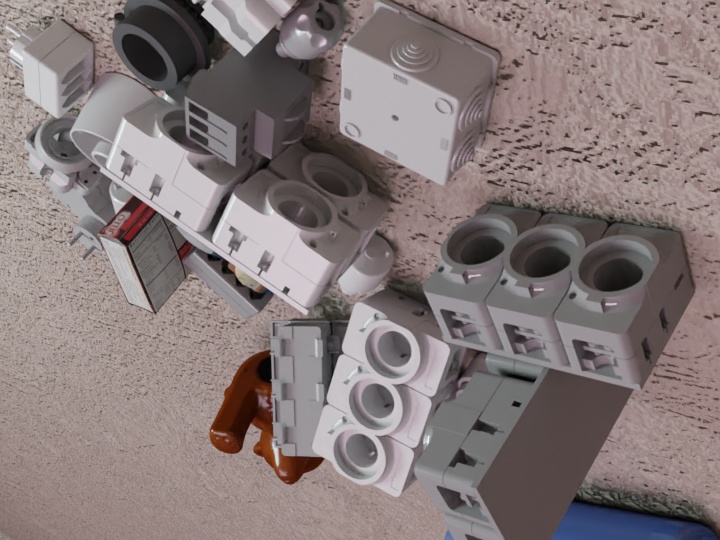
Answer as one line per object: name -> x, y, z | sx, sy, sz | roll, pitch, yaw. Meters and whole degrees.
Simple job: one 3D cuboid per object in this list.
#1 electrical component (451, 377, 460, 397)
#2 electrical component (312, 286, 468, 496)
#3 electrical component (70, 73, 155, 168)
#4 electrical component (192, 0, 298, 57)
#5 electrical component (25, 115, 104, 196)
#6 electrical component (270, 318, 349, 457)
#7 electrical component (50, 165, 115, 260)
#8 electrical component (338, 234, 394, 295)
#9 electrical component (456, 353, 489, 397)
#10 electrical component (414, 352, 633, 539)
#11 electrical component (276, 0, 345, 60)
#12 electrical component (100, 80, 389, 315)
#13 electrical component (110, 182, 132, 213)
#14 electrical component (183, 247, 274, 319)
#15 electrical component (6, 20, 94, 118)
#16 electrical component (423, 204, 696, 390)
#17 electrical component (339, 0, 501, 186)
electrical component -> 0.074, 0.112, 0.964 | 0.079, 0.044, 0.077 | 8, 140, 41
electrical component -> 0.025, 0.104, 0.911 | 0.089, 0.062, 0.150 | 25, 114, 21
electrical component -> -0.203, -0.117, 0.948 | 0.099, 0.064, 0.099 | 26, 162, 9
electrical component -> -0.075, -0.181, 0.697 | 0.057, 0.058, 0.078 | 42, 151, -14
electrical component -> -0.280, -0.112, 1.023 | 0.078, 0.058, 0.057 | 41, 153, -4
electrical component -> -0.047, 0.108, 0.998 | 0.079, 0.121, 0.063 | -1, -177, 13
electrical component -> -0.264, -0.043, 1.086 | 0.052, 0.073, 0.138 | -7, 128, 52
electrical component -> 0.000, 0.000, 0.889 | 0.040, 0.040, 0.078 | 37, 151, 2
electrical component -> 0.101, 0.104, 0.904 | 0.043, 0.062, 0.043 | 28, 149, 18
electrical component -> 0.119, 0.103, 0.754 | 0.060, 0.186, 0.105 | 9, 140, 41
electrical component -> -0.038, -0.156, 0.714 | 0.035, 0.035, 0.061 | 47, 152, -16
electrical component -> -0.081, -0.064, 0.805 | 0.186, 0.105, 0.060 | 35, 127, 5
electrical component -> -0.218, -0.061, 1.044 | 0.040, 0.040, 0.078 | 28, 149, 17
electrical component -> -0.125, 0.004, 1.027 | 0.083, 0.047, 0.076 | 44, 154, -11
electrical component -> -0.274, -0.183, 0.925 | 0.077, 0.047, 0.065 | 36, 151, 5
electrical component -> 0.129, 0.011, 0.711 | 0.150, 0.089, 0.061 | 12, 142, 38
electrical component -> 0.034, -0.110, 0.685 | 0.100, 0.048, 0.099 | 29, 150, 16
